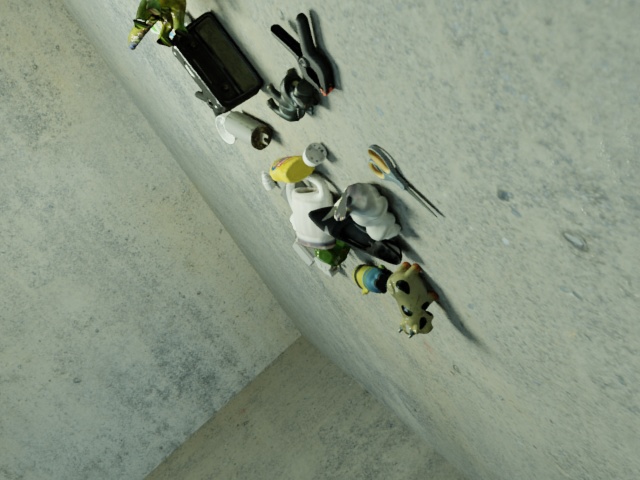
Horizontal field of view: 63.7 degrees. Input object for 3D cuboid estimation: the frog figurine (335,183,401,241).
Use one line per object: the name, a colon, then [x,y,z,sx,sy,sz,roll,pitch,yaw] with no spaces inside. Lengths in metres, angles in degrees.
frog figurine: [0.125,-0.066,1.218,0.159,0.125,0.135,16,159,-12]

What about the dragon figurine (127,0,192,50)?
dragon figurine: [-0.366,-0.591,1.191,0.122,0.243,0.411,8,180,-41]

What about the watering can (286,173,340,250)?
watering can: [0.004,-0.073,1.444,0.350,0.105,0.221,24,126,52]
